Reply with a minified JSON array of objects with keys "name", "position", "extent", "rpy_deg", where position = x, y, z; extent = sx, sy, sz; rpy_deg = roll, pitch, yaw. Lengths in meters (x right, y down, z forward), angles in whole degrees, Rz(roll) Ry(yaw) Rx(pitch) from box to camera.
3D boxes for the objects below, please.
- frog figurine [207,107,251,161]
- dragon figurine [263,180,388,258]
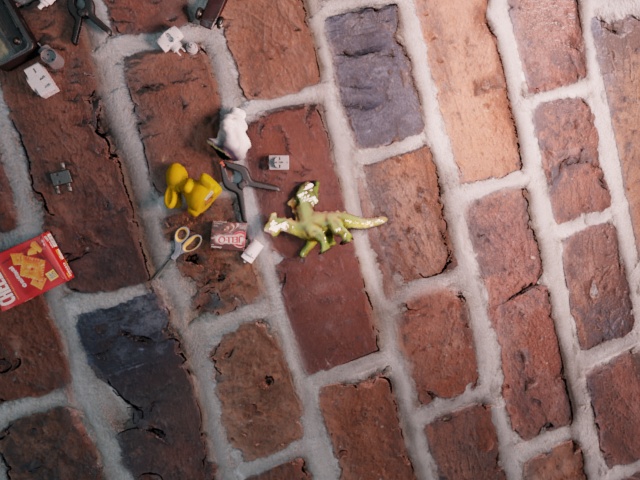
[{"name":"frog figurine","position":[-0.267,-0.335,1.632],"extent":[0.161,0.124,0.135],"rpy_deg":[-57,135,-10]},{"name":"dragon figurine","position":[0.005,-0.086,1.713],"extent":[0.413,0.121,0.243],"rpy_deg":[-24,90,-17]}]
